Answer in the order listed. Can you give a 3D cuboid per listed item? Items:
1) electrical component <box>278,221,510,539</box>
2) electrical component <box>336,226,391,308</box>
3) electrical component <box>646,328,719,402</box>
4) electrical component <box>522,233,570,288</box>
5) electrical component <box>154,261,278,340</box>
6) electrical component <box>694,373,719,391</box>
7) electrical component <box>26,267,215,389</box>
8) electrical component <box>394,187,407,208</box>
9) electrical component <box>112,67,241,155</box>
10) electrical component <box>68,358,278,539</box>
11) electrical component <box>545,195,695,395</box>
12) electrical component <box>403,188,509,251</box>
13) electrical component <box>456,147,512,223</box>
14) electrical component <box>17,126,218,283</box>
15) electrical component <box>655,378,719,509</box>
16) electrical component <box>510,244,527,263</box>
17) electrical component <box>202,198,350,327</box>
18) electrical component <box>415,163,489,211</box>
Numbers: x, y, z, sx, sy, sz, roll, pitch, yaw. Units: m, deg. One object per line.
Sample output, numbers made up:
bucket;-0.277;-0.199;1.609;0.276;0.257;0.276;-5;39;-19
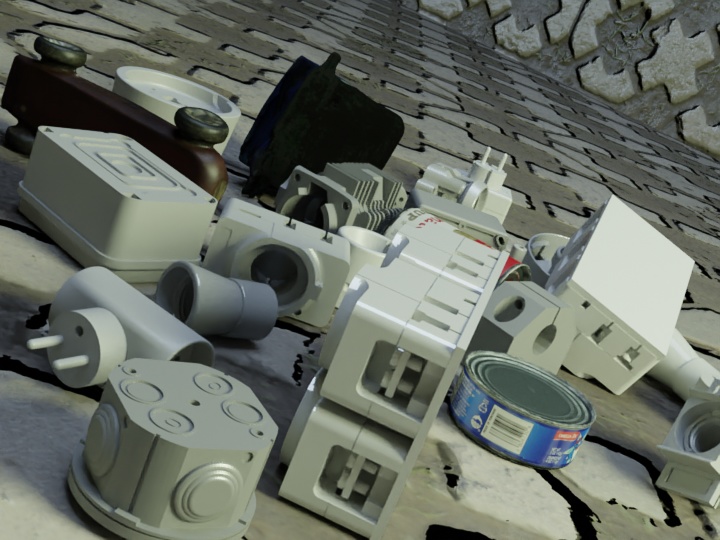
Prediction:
electrical component;0.021;0.046;0.564;0.060;0.105;0.186;24;18;7
electrical component;0.000;0.000;0.767;0.055;0.047;0.055;20;18;-7
electrical component;0.257;0.081;0.848;0.044;0.044;0.065;7;28;-40
electrical component;0.177;0.014;0.946;0.099;0.064;0.099;18;32;-11
electrical component;-0.081;0.021;0.625;0.065;0.044;0.044;12;20;-43
electrical component;0.313;0.103;0.795;0.138;0.073;0.052;18;18;-13
electrical component;-0.124;0.036;0.524;0.077;0.043;0.079;32;20;27
electrical component;0.013;-0.069;0.985;0.045;0.045;0.055;10;22;-32
electrical component;-0.162;-0.123;0.909;0.108;0.060;0.108;20;18;-7
electrical component;-0.077;0.076;0.451;0.080;0.051;0.080;20;18;-7
electrical component;0.198;0.019;0.846;0.089;0.061;0.150;39;37;1
electrical component;0.065;-0.025;0.891;0.096;0.061;0.061;19;18;-11
electrical component;0.130;-0.091;1.130;0.066;0.076;0.047;22;18;-1
electrical component;-0.157;-0.041;0.687;0.113;0.057;0.078;35;22;34
electrical component;0.226;0.112;0.670;0.064;0.081;0.042;44;-17;-30
electrical component;0.115;0.009;0.852;0.035;0.061;0.035;18;19;-7
electrical component;-0.055;-0.004;0.708;0.089;0.050;0.055;20;18;-7
electrical component;0.090;-0.069;1.056;0.057;0.058;0.078;25;17;17
